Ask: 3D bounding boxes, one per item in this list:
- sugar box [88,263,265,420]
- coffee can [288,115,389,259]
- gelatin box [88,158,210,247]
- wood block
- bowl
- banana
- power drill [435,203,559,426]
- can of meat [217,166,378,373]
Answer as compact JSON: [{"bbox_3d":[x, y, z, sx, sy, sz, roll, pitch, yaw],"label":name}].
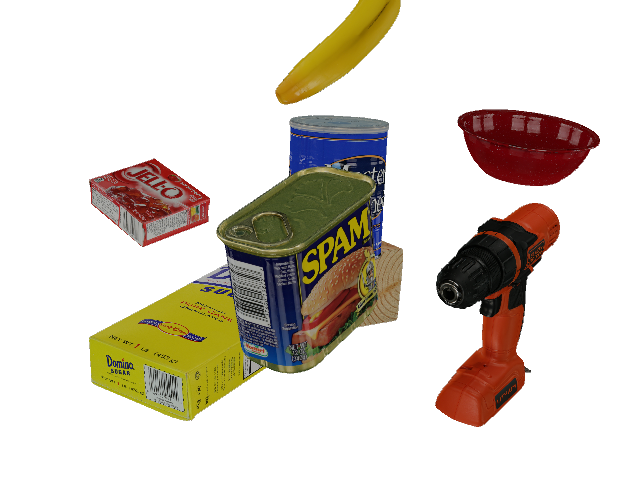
[{"bbox_3d":[-0.079,0.068,0.803,0.093,0.048,0.175,16,29,29],"label":"sugar box"},{"bbox_3d":[0.017,-0.055,1.113,0.103,0.140,0.103,2,13,-1],"label":"coffee can"},{"bbox_3d":[-0.156,-0.037,0.968,0.073,0.030,0.089,-23,44,-36],"label":"gelatin box"},{"bbox_3d":[0.001,0.031,1.301,0.090,0.090,0.206,-7,18,-33],"label":"wood block"},{"bbox_3d":[0.234,-0.103,1.223,0.162,0.055,0.162,5,22,-2],"label":"bowl"},{"bbox_3d":[0.027,-0.182,0.939,0.070,0.037,0.197,-17,30,39],"label":"banana"},{"bbox_3d":[0.152,0.072,0.967,0.057,0.188,0.184,24,33,30],"label":"power drill"},{"bbox_3d":[-0.009,0.016,0.624,0.058,0.084,0.101,14,34,32],"label":"can of meat"}]
